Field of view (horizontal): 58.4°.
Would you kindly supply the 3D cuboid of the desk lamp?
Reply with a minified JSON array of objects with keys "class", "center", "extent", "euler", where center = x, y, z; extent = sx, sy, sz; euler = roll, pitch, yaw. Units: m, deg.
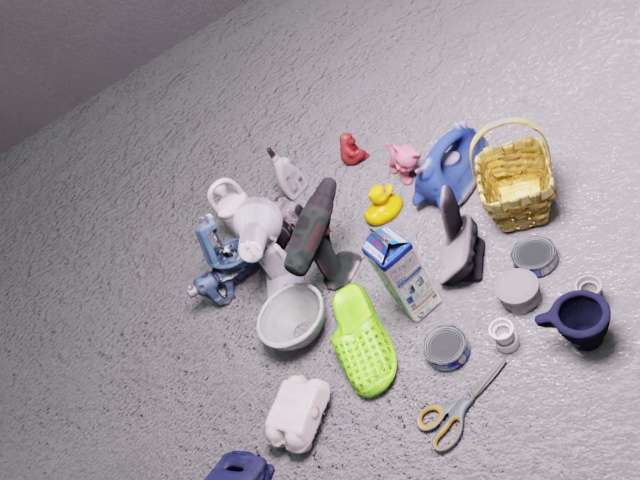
[{"class":"desk lamp","center":[-0.124,0.029,1.357],"extent":[0.117,0.214,0.203],"euler":[-24,42,13]}]

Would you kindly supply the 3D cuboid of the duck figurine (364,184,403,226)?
[{"class":"duck figurine","center":[0.144,-0.093,1.390],"extent":[0.104,0.086,0.077],"euler":[-39,41,-4]}]

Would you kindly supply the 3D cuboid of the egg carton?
[{"class":"egg carton","center":[-0.042,0.339,1.119],"extent":[0.107,0.070,0.150],"euler":[0,52,34]}]

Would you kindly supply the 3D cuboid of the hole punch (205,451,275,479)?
[{"class":"hole punch","center":[-0.157,0.446,1.078],"extent":[0.108,0.091,0.101],"euler":[-5,49,30]}]

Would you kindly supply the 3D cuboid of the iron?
[{"class":"iron","center":[0.305,-0.193,1.335],"extent":[0.118,0.142,0.259],"euler":[18,63,43]}]

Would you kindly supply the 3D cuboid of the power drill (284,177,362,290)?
[{"class":"power drill","center":[0.012,0.005,1.293],"extent":[0.075,0.209,0.230],"euler":[7,56,38]}]

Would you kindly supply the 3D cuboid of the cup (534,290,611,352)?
[{"class":"cup","center":[0.429,0.147,0.966],"extent":[0.117,0.095,0.091],"euler":[-12,46,25]}]

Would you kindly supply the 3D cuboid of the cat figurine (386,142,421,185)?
[{"class":"cat figurine","center":[0.207,-0.206,1.431],"extent":[0.067,0.118,0.127],"euler":[-38,41,-3]}]

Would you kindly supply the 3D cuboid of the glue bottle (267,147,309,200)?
[{"class":"glue bottle","center":[-0.099,-0.192,1.580],"extent":[0.078,0.174,0.037],"euler":[-48,42,-14]}]

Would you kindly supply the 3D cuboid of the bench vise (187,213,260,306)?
[{"class":"bench vise","center":[-0.253,0.051,1.418],"extent":[0.121,0.220,0.208],"euler":[11,59,40]}]

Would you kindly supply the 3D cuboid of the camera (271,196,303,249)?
[{"class":"camera","center":[-0.122,-0.042,1.509],"extent":[0.142,0.101,0.137],"euler":[3,54,36]}]

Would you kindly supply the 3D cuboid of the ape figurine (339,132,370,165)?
[{"class":"ape figurine","center":[0.084,-0.257,1.582],"extent":[0.076,0.092,0.077],"euler":[-22,42,14]}]

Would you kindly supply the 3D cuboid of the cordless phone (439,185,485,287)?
[{"class":"cordless phone","center":[0.264,-0.008,1.154],"extent":[0.094,0.186,0.147],"euler":[-10,47,26]}]

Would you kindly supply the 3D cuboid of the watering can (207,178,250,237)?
[{"class":"watering can","center":[-0.239,-0.091,1.563],"extent":[0.172,0.195,0.101],"euler":[16,62,42]}]

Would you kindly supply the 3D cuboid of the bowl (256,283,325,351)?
[{"class":"bowl","center":[-0.053,0.182,1.271],"extent":[0.167,0.075,0.167],"euler":[-18,44,19]}]
